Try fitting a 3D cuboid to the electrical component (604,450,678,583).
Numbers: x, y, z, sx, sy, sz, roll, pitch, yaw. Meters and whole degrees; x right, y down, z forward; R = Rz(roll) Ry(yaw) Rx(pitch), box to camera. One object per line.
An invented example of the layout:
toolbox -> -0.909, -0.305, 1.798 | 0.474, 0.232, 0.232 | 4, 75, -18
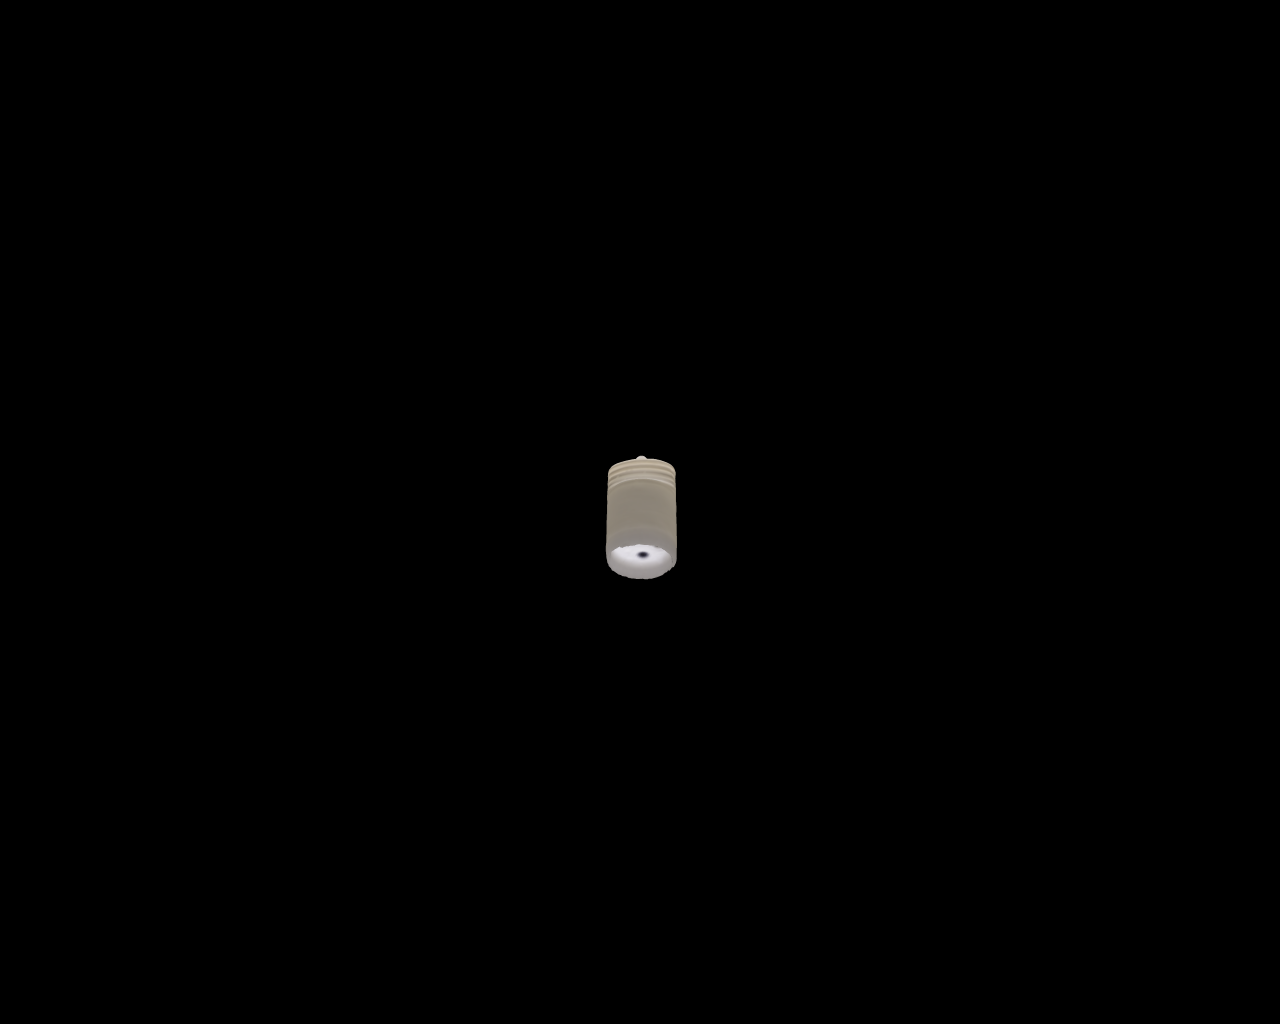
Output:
electrical component -> 0.001, -0.003, 0.650 | 0.043, 0.081, 0.043 | 0, -34, 0
